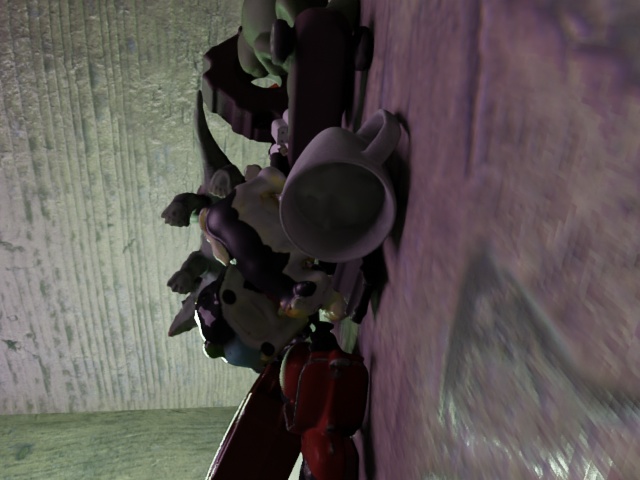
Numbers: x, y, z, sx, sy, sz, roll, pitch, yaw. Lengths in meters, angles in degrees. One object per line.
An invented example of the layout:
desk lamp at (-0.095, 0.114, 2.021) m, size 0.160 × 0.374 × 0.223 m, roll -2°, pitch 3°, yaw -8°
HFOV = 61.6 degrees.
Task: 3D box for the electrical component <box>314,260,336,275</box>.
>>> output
electrical component at (-0.001, -0.001, 0.665) m, size 0.102 × 0.045 × 0.078 m, roll -105°, pitch 18°, yaw -64°

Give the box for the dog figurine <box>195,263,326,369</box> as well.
dog figurine at (-0.096, 0.084, 0.643) m, size 0.219 × 0.108 × 0.191 m, roll -40°, pitch 13°, yaw 50°

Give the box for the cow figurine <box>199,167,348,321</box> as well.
cow figurine at (-0.040, 0.021, 0.524) m, size 0.167 × 0.098 × 0.068 m, roll 55°, pitch 152°, yaw 5°

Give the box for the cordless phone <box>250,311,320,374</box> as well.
cordless phone at (-0.035, 0.173, 0.789) m, size 0.184 × 0.146 × 0.089 m, roll 57°, pitch -149°, yaw 3°

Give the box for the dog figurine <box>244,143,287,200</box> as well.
dog figurine at (-0.034, -0.066, 0.804) m, size 0.190 × 0.121 × 0.172 m, roll -69°, pitch -13°, yaw -70°

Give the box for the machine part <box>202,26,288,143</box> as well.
machine part at (-0.075, -0.218, 0.743) m, size 0.056 × 0.179 × 0.179 m, roll 109°, pitch 160°, yaw -59°

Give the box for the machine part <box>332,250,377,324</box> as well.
machine part at (0.027, 0.000, 0.481) m, size 0.084 × 0.039 × 0.139 m, roll 91°, pitch 173°, yaw -52°

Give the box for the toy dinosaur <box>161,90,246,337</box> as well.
toy dinosaur at (-0.153, -0.019, 0.824) m, size 0.192 × 0.131 × 0.404 m, roll -80°, pitch 0°, yaw -74°

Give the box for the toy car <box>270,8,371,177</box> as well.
toy car at (-0.005, -0.124, 0.529) m, size 0.053 × 0.089 × 0.201 m, roll -99°, pitch 10°, yaw -48°

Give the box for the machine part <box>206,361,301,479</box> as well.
machine part at (-0.067, 0.256, 0.670) m, size 0.201 × 0.087 × 0.201 m, roll 88°, pitch -152°, yaw -79°

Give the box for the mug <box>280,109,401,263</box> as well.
mug at (0.018, -0.054, 0.409) m, size 0.109 × 0.081 × 0.107 m, roll -58°, pitch 15°, yaw 25°

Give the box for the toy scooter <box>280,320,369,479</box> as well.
toy scooter at (0.003, 0.138, 0.520) m, size 0.184 × 0.075 × 0.135 m, roll -104°, pitch 21°, yaw -64°

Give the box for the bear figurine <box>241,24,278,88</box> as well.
bear figurine at (-0.073, -0.278, 0.929) m, size 0.120 × 0.132 × 0.195 m, roll 86°, pitch -172°, yaw -78°

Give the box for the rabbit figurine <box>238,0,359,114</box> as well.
rabbit figurine at (-0.008, -0.208, 0.588) m, size 0.159 × 0.121 × 0.170 m, roll 122°, pitch 130°, yaw -64°
